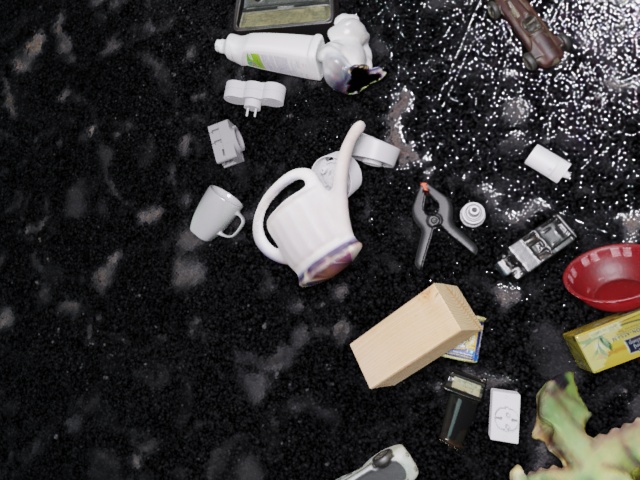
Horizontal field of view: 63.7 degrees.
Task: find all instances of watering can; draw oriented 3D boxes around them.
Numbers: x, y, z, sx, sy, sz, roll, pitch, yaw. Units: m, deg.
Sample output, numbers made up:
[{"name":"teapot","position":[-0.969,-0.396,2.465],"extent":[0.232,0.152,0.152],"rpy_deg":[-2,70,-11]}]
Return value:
[{"name":"watering can","position":[0.003,-0.050,0.994],"extent":[0.342,0.105,0.226],"rpy_deg":[-38,77,31]}]

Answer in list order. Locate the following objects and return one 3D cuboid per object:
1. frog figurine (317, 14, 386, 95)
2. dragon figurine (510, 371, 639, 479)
[{"name":"frog figurine","position":[0.051,-0.388,1.068],"extent":[0.138,0.120,0.161],"rpy_deg":[-15,71,-31]},{"name":"dragon figurine","position":[0.481,0.327,0.857],"extent":[0.412,0.120,0.246],"rpy_deg":[-43,66,-7]}]
